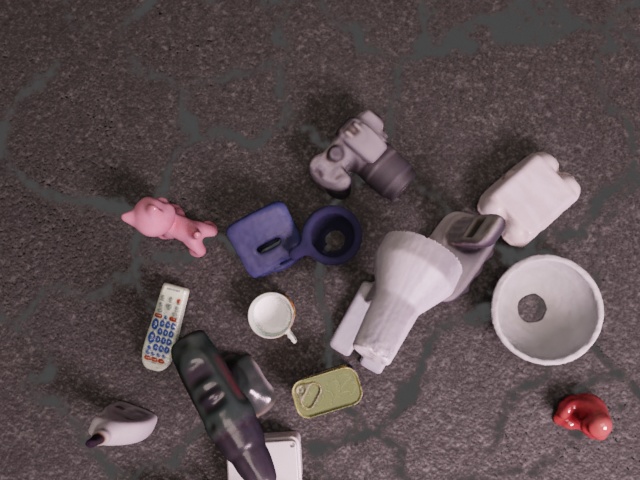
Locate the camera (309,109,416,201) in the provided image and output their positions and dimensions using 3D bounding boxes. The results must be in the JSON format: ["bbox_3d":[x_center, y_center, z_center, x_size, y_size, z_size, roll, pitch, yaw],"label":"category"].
[{"bbox_3d":[0.074,-0.118,0.908,0.137,0.101,0.143,43,87,6],"label":"camera"}]

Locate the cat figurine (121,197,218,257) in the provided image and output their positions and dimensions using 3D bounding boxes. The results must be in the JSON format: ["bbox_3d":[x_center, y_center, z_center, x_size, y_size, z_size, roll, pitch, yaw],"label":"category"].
[{"bbox_3d":[-0.238,-0.027,0.902,0.127,0.118,0.067,24,86,4],"label":"cat figurine"}]

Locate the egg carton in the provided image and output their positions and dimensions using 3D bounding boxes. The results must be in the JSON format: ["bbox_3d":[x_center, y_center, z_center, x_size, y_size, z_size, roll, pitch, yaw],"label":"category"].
[{"bbox_3d":[0.330,-0.067,0.910,0.150,0.069,0.107,-42,84,-2],"label":"egg carton"}]

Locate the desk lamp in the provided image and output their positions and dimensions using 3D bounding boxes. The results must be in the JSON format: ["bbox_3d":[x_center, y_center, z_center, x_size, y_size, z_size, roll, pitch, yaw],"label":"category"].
[{"bbox_3d":[0.104,0.098,0.829,0.118,0.213,0.203,29,86,5],"label":"desk lamp"}]

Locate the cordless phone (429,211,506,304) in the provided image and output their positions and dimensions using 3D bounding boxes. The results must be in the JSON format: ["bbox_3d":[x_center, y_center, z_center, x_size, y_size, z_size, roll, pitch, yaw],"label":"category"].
[{"bbox_3d":[0.206,0.022,0.847,0.094,0.185,0.148,31,86,5],"label":"cordless phone"}]

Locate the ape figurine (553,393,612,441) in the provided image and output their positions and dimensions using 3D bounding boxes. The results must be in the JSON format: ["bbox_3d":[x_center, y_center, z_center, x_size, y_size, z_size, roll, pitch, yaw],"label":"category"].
[{"bbox_3d":[0.405,0.271,0.862,0.076,0.092,0.078,-37,84,-2],"label":"ape figurine"}]

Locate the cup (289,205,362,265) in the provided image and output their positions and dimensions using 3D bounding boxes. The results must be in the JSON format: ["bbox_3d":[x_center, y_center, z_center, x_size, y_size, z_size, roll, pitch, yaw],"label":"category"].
[{"bbox_3d":[0.008,0.003,0.901,0.118,0.095,0.091,-27,84,-1],"label":"cup"}]

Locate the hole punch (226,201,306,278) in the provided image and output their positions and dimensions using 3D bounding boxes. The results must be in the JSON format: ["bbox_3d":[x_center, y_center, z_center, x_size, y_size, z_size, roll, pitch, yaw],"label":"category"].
[{"bbox_3d":[-0.080,0.001,0.906,0.108,0.091,0.101,-28,84,-1],"label":"hole punch"}]

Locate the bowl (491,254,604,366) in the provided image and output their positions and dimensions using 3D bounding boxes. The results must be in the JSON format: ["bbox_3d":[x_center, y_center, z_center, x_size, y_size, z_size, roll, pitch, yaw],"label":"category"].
[{"bbox_3d":[0.342,0.107,0.889,0.167,0.075,0.167,0,84,2],"label":"bowl"}]

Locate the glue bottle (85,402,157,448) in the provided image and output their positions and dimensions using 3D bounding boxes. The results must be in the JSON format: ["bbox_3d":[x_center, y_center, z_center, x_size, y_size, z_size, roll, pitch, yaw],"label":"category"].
[{"bbox_3d":[-0.303,0.279,0.845,0.078,0.173,0.037,21,85,4],"label":"glue bottle"}]

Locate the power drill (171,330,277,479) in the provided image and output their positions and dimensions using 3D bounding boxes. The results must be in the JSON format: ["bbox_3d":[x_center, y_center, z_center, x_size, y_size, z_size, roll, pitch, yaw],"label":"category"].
[{"bbox_3d":[-0.122,0.233,0.826,0.075,0.208,0.229,-35,84,-1],"label":"power drill"}]
